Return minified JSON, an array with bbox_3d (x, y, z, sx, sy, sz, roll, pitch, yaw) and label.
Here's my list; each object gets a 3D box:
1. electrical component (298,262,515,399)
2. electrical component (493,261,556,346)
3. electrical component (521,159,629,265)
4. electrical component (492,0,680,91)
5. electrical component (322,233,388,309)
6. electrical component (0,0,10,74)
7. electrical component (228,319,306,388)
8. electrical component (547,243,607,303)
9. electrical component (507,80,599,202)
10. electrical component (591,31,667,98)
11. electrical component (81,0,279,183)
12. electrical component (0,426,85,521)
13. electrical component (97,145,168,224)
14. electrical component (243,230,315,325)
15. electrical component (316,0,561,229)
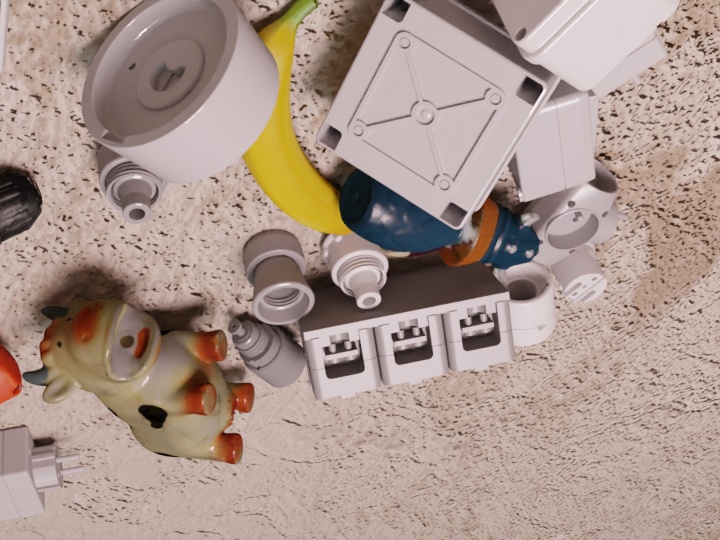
[{"bbox_3d":[0.032,0.045,0.808,0.150,0.089,0.061,-11,109,-5],"label":"electrical component"},{"bbox_3d":[0.128,0.025,0.857,0.055,0.055,0.047,-13,135,-3],"label":"electrical component"},{"bbox_3d":[0.166,-0.041,0.803,0.079,0.044,0.077,13,131,-29],"label":"electrical component"},{"bbox_3d":[0.114,-0.166,0.596,0.057,0.113,0.078,23,126,-36],"label":"electrical component"},{"bbox_3d":[0.000,0.000,0.783,0.048,0.062,0.048,-9,138,-8],"label":"electrical component"},{"bbox_3d":[-0.211,-0.153,0.550,0.062,0.061,0.096,3,136,-20],"label":"electrical component"},{"bbox_3d":[-0.076,0.062,0.844,0.040,0.040,0.078,-30,137,16],"label":"electrical component"},{"bbox_3d":[0.170,-0.002,0.846,0.040,0.046,0.040,-8,138,-8],"label":"electrical component"},{"bbox_3d":[0.124,-0.095,0.717,0.061,0.061,0.096,-17,139,2],"label":"electrical component"},{"bbox_3d":[0.153,-0.142,0.658,0.047,0.083,0.076,-32,136,19],"label":"electrical component"},{"bbox_3d":[-0.097,-0.101,0.612,0.108,0.108,0.060,-30,143,15],"label":"electrical component"},{"bbox_3d":[-0.269,0.166,0.893,0.077,0.047,0.065,-9,138,-8],"label":"electrical component"},{"bbox_3d":[-0.142,-0.056,0.676,0.043,0.062,0.043,-9,138,-8],"label":"electrical component"},{"bbox_3d":[-0.059,0.005,0.775,0.045,0.055,0.045,-9,138,-8],"label":"electrical component"},{"bbox_3d":[0.047,-0.099,0.645,0.109,0.056,0.108,33,119,5],"label":"electrical component"}]
